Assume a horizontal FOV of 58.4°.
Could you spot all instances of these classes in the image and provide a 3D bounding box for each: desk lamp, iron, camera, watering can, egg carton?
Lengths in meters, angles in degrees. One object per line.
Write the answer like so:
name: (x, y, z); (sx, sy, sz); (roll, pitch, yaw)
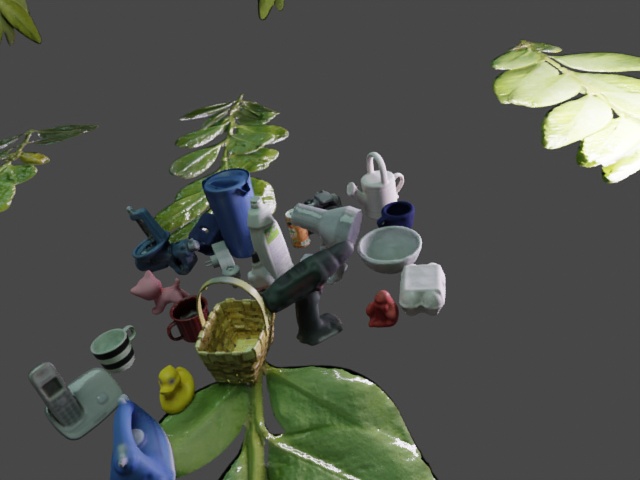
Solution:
desk lamp: (0.013, 0.005, 1.459); (0.202, 0.214, 0.118); (5, 37, 24)
iron: (-0.357, 0.376, 1.085); (0.119, 0.142, 0.257); (-19, 34, -11)
camera: (0.011, -0.076, 1.684); (0.143, 0.101, 0.136); (-21, 34, -14)
watering can: (0.165, -0.162, 1.680); (0.100, 0.194, 0.173); (23, 46, 41)
egg carton: (0.243, 0.115, 1.355); (0.107, 0.069, 0.150); (-3, 34, 12)

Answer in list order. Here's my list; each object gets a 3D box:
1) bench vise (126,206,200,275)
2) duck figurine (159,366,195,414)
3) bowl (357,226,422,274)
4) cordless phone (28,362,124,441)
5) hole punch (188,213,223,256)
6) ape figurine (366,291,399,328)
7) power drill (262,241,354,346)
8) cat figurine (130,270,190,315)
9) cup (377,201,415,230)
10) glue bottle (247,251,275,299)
bench vise: (-0.445, -0.009, 1.616); (0.207, 0.220, 0.121); (-11, 33, 1)
duck figurine: (-0.314, 0.306, 1.227); (0.077, 0.086, 0.104); (-5, 34, 10)
bowl: (0.183, 0.038, 1.485); (0.167, 0.075, 0.167); (-8, 33, 6)
cordless phone: (-0.509, 0.308, 1.193); (0.093, 0.185, 0.148); (15, 42, 35)
hole punch: (-0.334, -0.018, 1.713); (0.108, 0.091, 0.101); (18, 43, 37)
ape figurine: (0.144, 0.154, 1.306); (0.076, 0.092, 0.077); (-26, 36, -21)
power drill: (-0.011, 0.126, 1.290); (0.230, 0.209, 0.075); (-25, 36, -19)
cat figurine: (-0.419, 0.131, 1.492); (0.127, 0.118, 0.067); (-10, 33, 3)
cup: (0.208, -0.041, 1.576); (0.118, 0.095, 0.091); (-29, 37, -24)
glue bottle: (-0.144, 0.100, 1.403); (0.078, 0.173, 0.037); (-16, 34, -6)
